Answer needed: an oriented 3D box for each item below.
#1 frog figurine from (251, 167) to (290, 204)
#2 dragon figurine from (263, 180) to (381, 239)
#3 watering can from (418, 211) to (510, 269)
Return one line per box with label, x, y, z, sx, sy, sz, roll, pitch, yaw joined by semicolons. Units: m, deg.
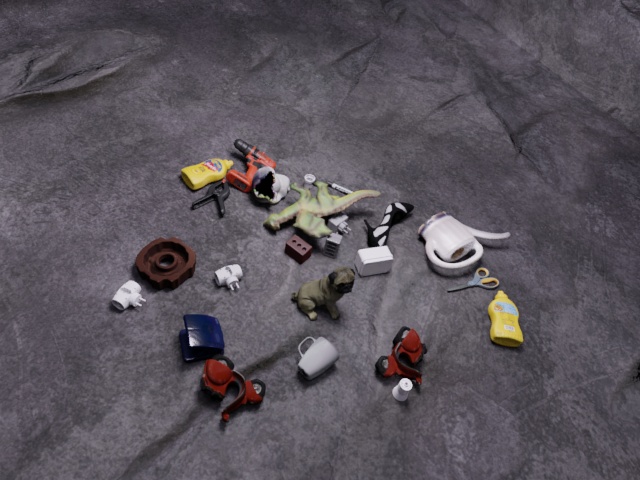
frog figurine;-0.177;-0.201;1.868;0.122;0.136;0.161;-21;9;16
dragon figurine;0.005;-0.089;1.778;0.410;0.249;0.119;-2;-43;8
watering can;0.502;-0.012;1.848;0.351;0.228;0.101;-23;-33;-27
